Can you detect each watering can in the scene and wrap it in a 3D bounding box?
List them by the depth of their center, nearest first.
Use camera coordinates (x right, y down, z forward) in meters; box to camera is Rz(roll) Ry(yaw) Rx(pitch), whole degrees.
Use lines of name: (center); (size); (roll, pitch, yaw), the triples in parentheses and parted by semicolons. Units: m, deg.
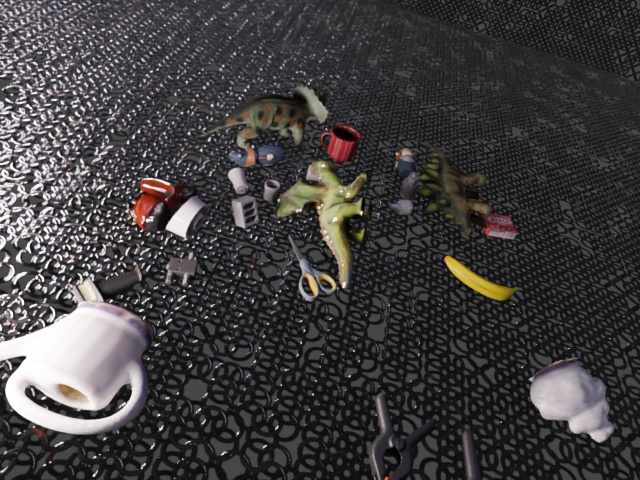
watering can: (-0.438, 0.191, 0.869); (0.348, 0.101, 0.229); (21, 40, 6)

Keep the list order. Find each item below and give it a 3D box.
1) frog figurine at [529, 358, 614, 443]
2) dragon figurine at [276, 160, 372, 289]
frog figurine: (0.508, 0.328, 1.033); (0.137, 0.120, 0.163); (-24, 58, 3)
dragon figurine: (0.004, -0.067, 1.324); (0.243, 0.119, 0.420); (6, 50, 14)
